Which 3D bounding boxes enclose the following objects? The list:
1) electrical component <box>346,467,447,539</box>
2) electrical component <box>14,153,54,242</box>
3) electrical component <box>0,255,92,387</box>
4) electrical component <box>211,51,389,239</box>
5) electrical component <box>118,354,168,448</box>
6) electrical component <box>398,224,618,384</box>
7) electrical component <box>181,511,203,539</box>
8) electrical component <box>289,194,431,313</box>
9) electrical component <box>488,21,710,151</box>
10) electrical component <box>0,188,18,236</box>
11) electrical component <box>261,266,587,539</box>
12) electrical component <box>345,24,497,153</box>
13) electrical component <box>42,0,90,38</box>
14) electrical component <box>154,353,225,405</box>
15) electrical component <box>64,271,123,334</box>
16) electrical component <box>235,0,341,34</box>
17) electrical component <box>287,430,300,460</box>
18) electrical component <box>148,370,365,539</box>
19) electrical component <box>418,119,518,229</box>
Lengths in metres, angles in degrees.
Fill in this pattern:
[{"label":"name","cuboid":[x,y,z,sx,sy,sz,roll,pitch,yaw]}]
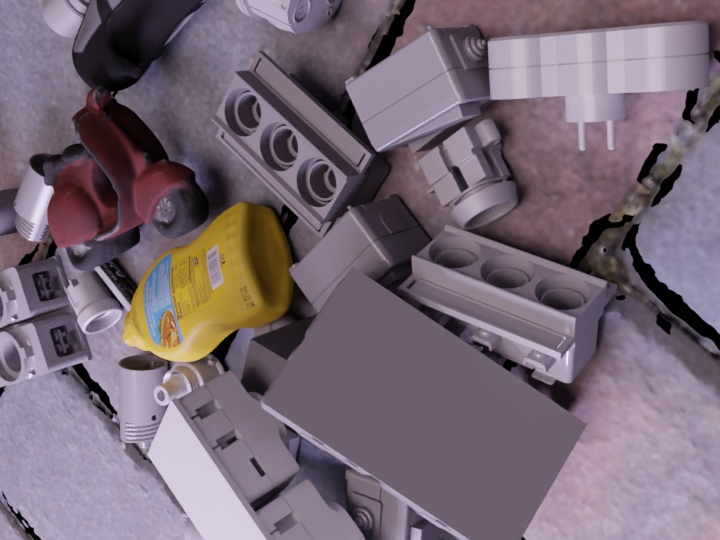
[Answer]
[{"label":"electrical component","cuboid":[0.032,0.170,0.785,0.061,0.096,0.061,14,109,32]},{"label":"electrical component","cuboid":[-0.297,-0.063,0.999,0.043,0.043,0.081,43,122,20]},{"label":"electrical component","cuboid":[-0.361,0.063,1.064,0.186,0.060,0.105,-17,91,37]},{"label":"electrical component","cuboid":[-0.042,-0.094,0.796,0.121,0.063,0.078,44,122,19]},{"label":"electrical component","cuboid":[-0.195,0.121,0.970,0.043,0.043,0.081,12,108,33]},{"label":"electrical component","cuboid":[0.098,0.023,0.721,0.121,0.079,0.063,22,135,30]},{"label":"electrical component","cuboid":[-0.129,0.228,0.942,0.074,0.052,0.138,3,103,35]},{"label":"electrical component","cuboid":[0.000,0.000,0.789,0.096,0.062,0.061,-45,75,34]},{"label":"electrical component","cuboid":[0.145,-0.111,0.664,0.138,0.052,0.073,3,103,34]},{"label":"electrical component","cuboid":[-0.359,-0.051,1.022,0.043,0.081,0.043,9,106,34]},{"label":"electrical component","cuboid":[0.039,0.097,0.719,0.186,0.060,0.105,34,77,-2]},{"label":"electrical component","cuboid":[0.051,-0.122,0.723,0.096,0.062,0.061,-27,85,37]},{"label":"electrical component","cuboid":[-0.238,-0.231,0.917,0.078,0.040,0.040,-28,84,37]},{"label":"electrical component","cuboid":[-0.148,0.098,0.919,0.048,0.062,0.048,9,106,34]},{"label":"electrical component","cuboid":[-0.246,0.029,0.987,0.040,0.040,0.046,-46,68,34]},{"label":"electrical component","cuboid":[-0.048,-0.210,0.762,0.051,0.080,0.080,30,117,21]},{"label":"electrical component","cuboid":[-0.095,0.126,0.897,0.083,0.047,0.075,19,105,31]},{"label":"electrical component","cuboid":[-0.071,0.176,0.784,0.186,0.060,0.105,53,146,14]},{"label":"electrical component","cuboid":[0.077,-0.061,0.730,0.066,0.048,0.055,-35,72,36]}]
